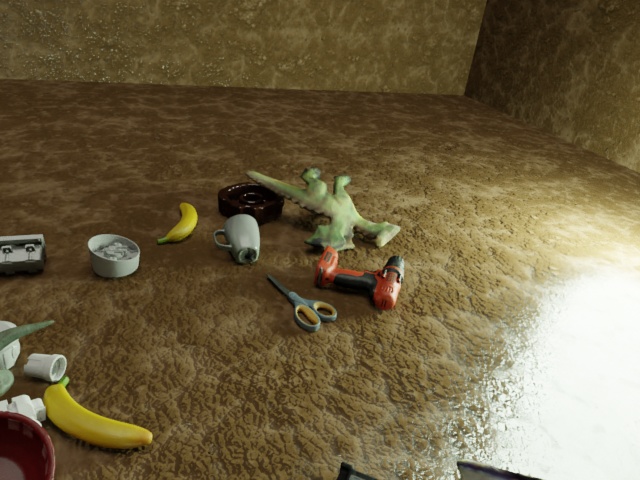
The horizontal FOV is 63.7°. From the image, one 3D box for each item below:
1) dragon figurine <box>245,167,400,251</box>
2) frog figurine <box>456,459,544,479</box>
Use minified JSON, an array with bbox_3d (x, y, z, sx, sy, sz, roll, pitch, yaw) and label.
[{"bbox_3d":[0.004,-0.066,1.317,0.410,0.119,0.249,9,37,-12],"label":"dragon figurine"},{"bbox_3d":[0.209,0.363,0.620,0.137,0.120,0.162,18,64,2],"label":"frog figurine"}]
